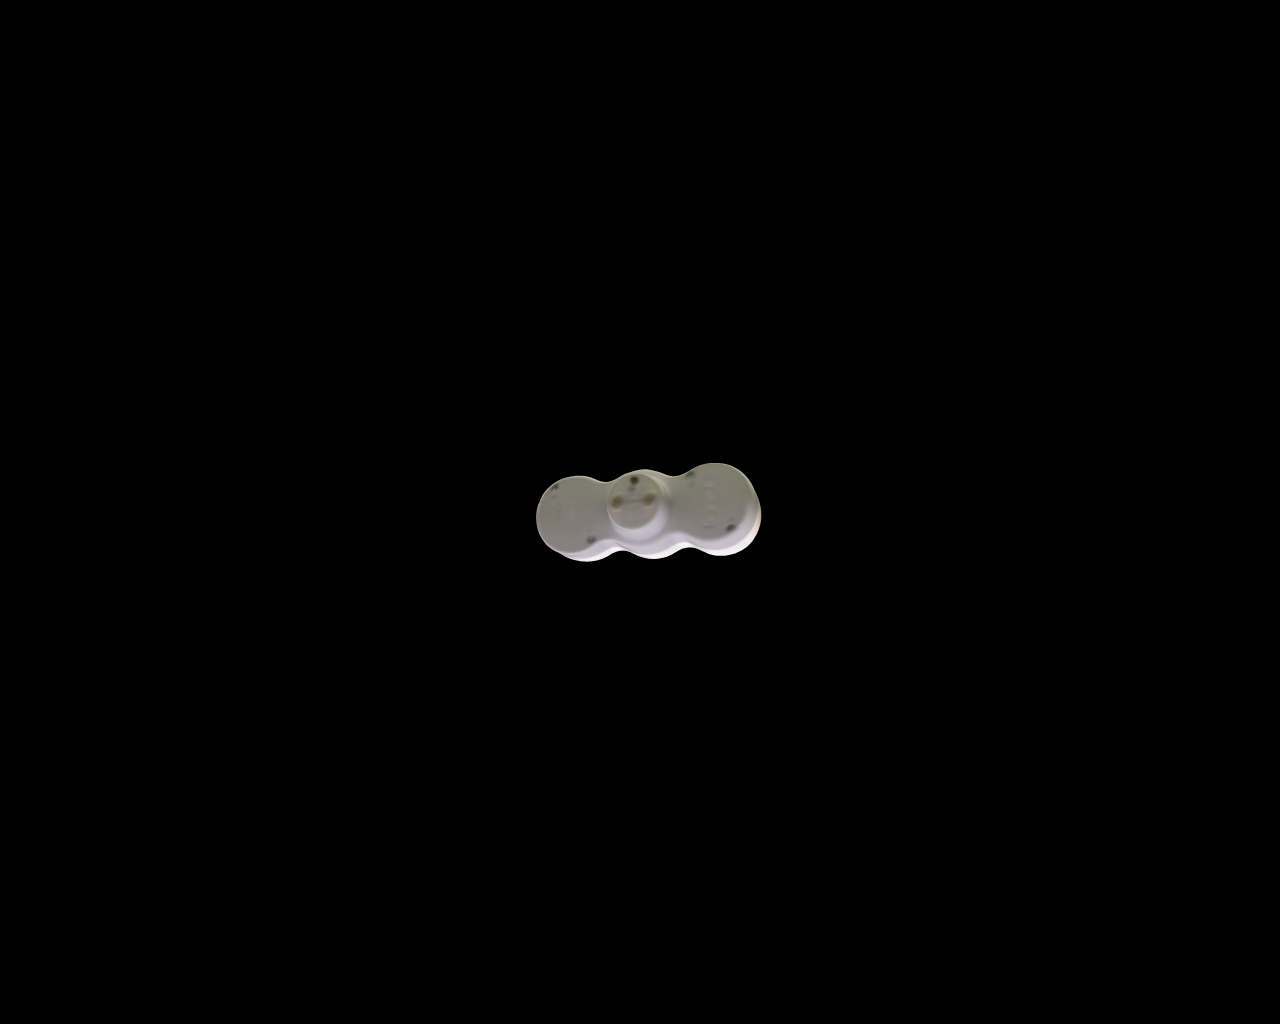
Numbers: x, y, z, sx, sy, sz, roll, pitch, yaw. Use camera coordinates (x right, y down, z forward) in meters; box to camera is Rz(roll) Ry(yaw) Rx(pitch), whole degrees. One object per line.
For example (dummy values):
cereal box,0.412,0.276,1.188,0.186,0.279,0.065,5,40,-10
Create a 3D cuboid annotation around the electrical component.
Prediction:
electrical component,0.001,-0.003,0.650,0.138,0.052,0.073,-4,-15,14
